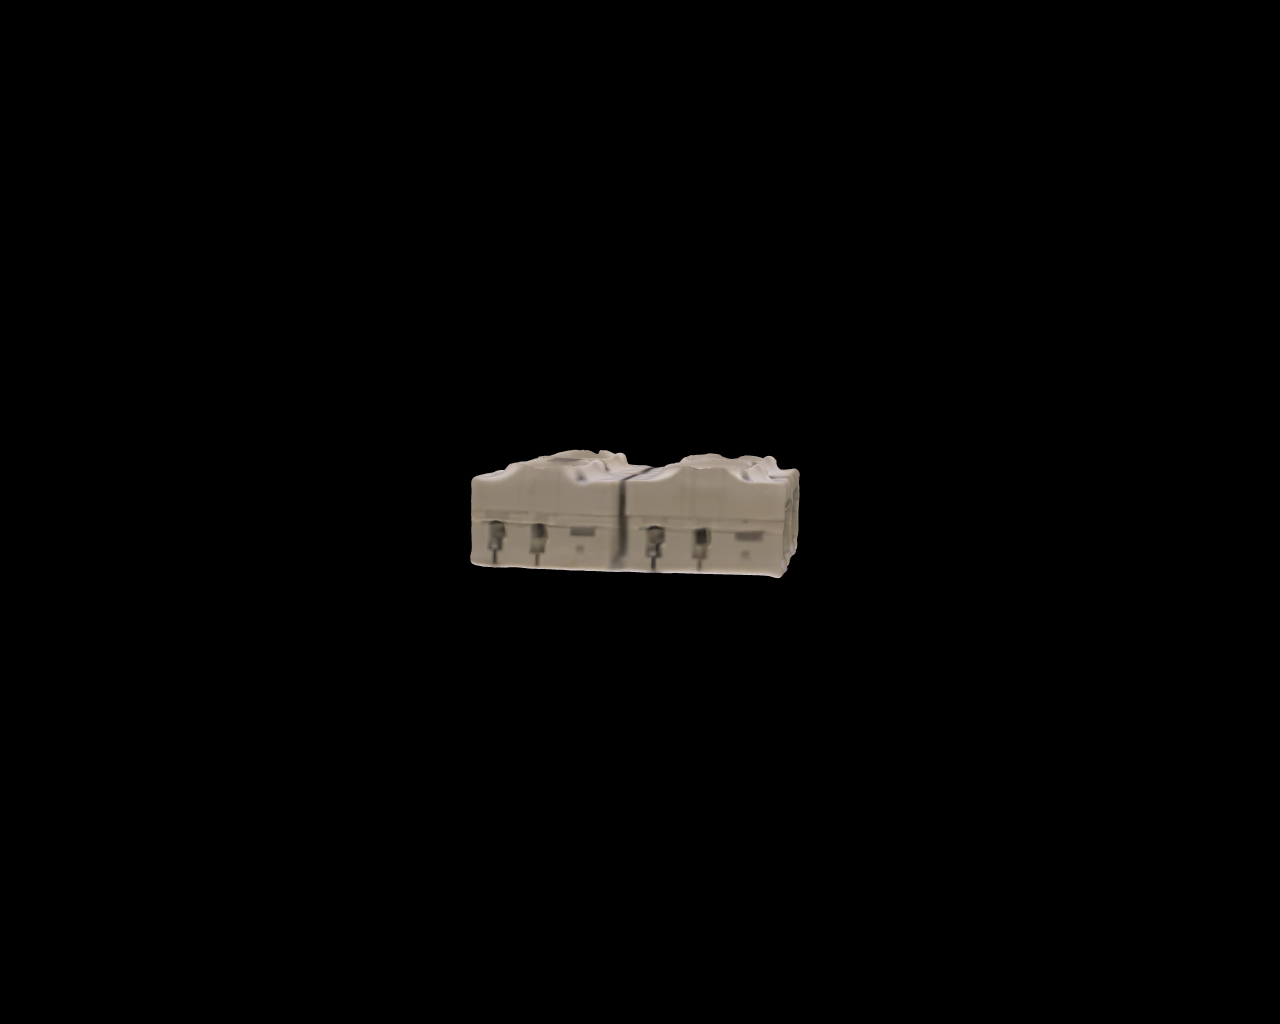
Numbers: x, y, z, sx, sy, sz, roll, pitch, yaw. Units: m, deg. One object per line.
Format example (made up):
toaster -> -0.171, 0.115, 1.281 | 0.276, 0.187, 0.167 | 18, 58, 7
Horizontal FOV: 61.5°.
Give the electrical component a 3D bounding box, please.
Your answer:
electrical component -> 0.001, -0.003, 0.650 | 0.186, 0.060, 0.105 | 2, 8, 14
